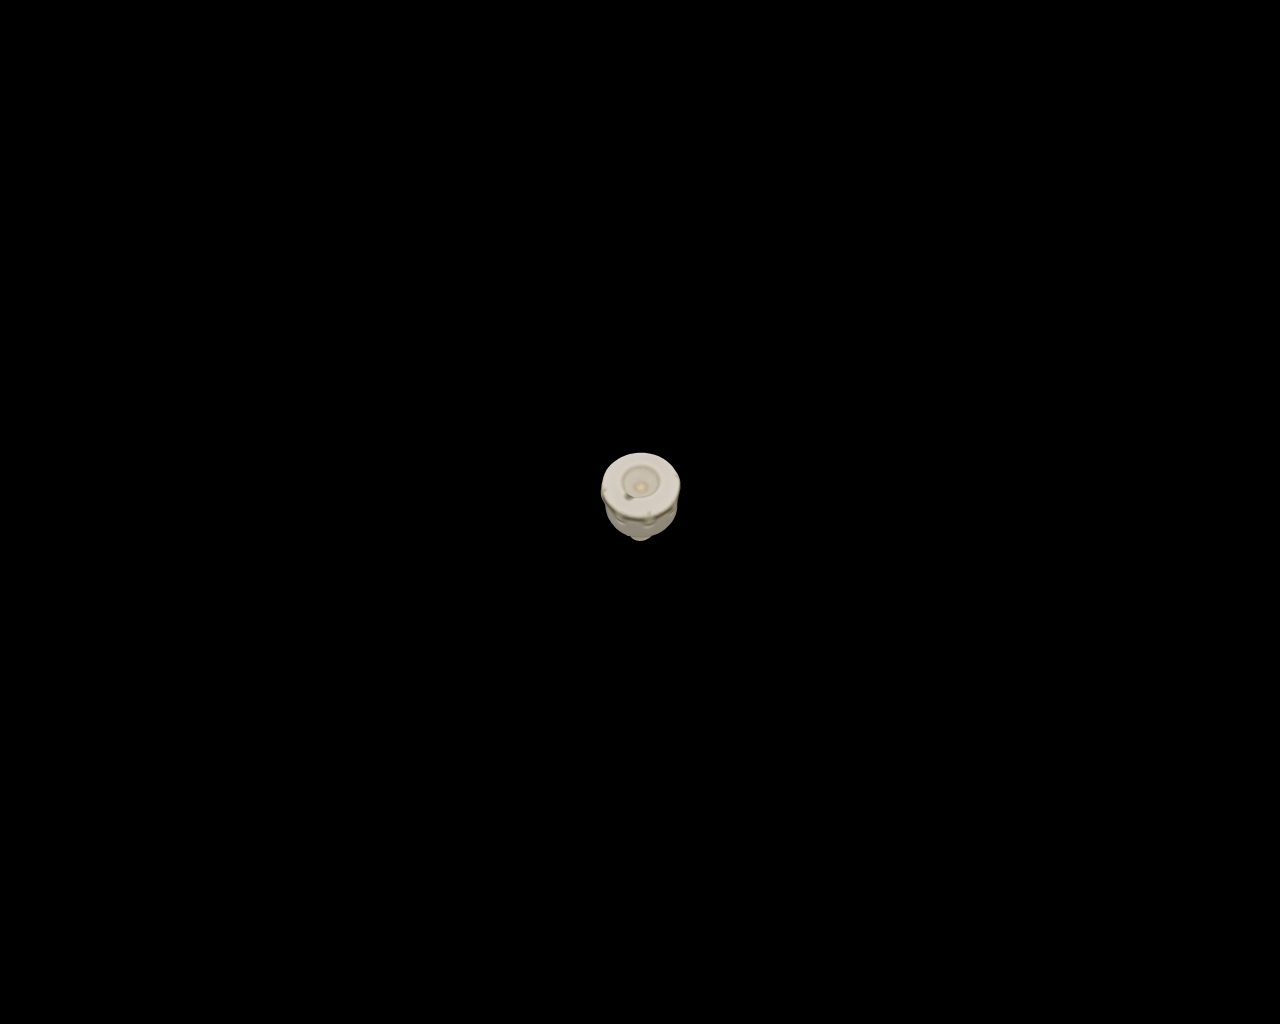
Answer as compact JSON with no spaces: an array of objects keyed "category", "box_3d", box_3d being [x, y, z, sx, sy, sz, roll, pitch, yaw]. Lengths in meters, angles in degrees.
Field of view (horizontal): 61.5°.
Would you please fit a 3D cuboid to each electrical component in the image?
[{"category":"electrical component","box_3d":[0.001,-0.003,0.650,0.048,0.048,0.062,0,-32,0]}]
